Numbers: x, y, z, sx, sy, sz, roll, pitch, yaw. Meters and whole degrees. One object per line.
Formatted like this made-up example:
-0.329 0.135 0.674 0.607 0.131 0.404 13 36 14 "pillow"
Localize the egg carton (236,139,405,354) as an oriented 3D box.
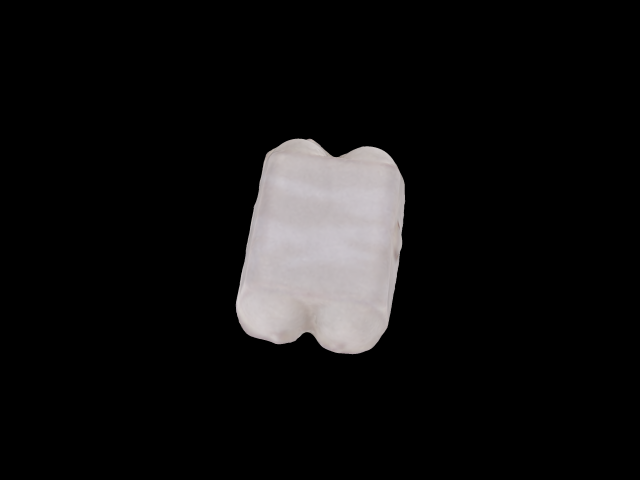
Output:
0.004 0.001 0.400 0.107 0.069 0.150 7 70 3 "egg carton"
